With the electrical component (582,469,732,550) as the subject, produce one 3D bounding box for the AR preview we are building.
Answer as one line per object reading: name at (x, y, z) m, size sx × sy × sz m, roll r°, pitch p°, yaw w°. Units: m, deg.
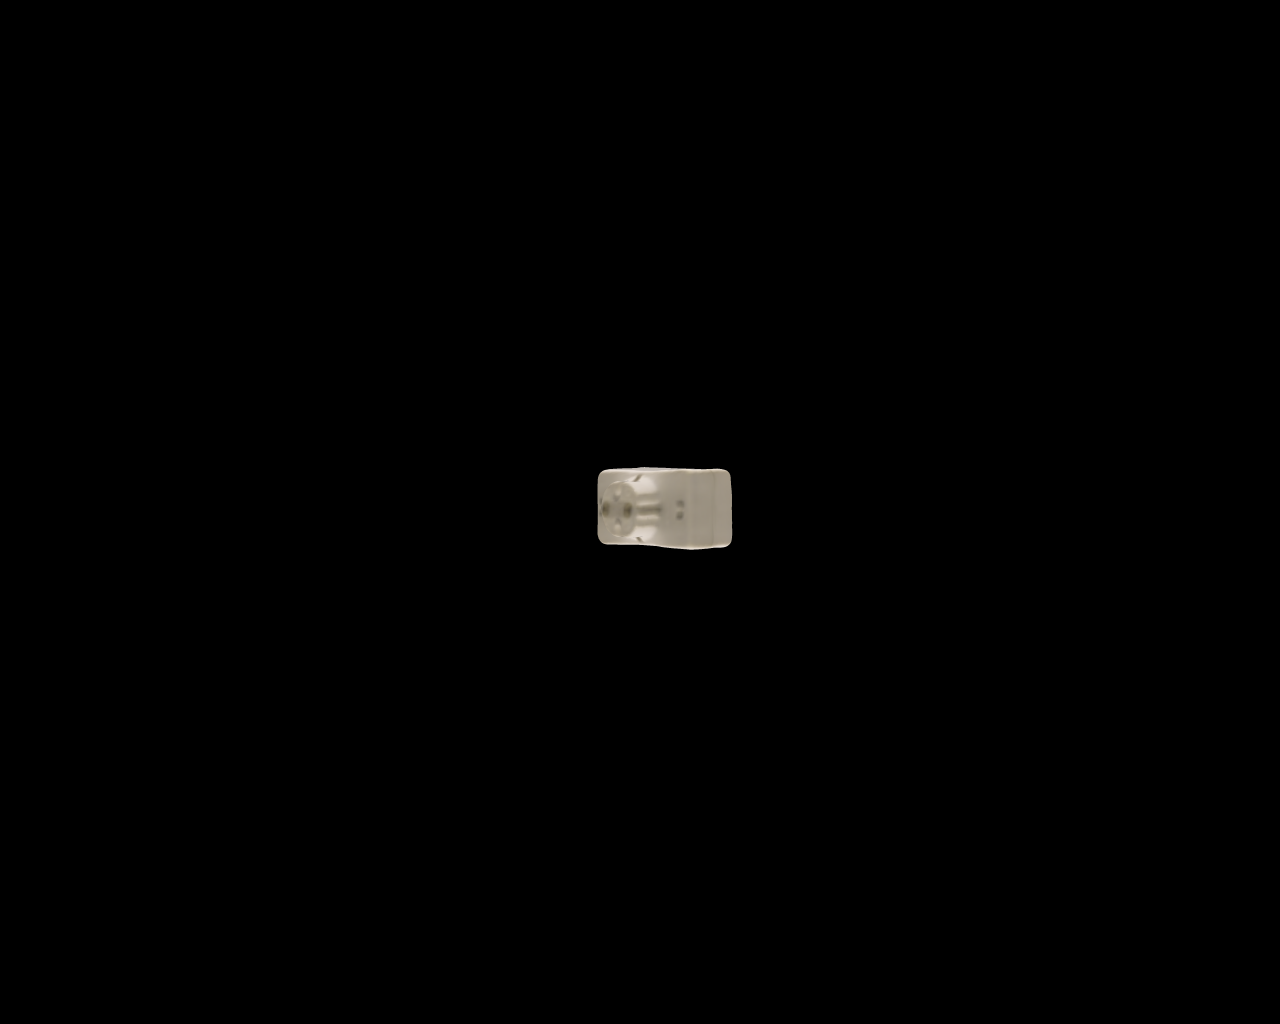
electrical component at (0.001, -0.003, 0.650) m, size 0.076 × 0.047 × 0.083 m, roll -2°, pitch 3°, yaw -43°
